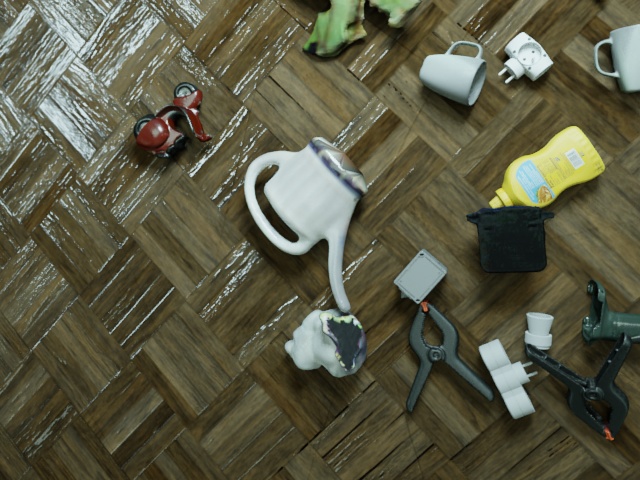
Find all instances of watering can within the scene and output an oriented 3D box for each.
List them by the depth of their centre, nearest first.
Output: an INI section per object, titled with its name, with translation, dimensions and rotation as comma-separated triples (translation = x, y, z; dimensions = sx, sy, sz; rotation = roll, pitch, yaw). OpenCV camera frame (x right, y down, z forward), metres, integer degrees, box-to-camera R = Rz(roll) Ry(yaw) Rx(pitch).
[watering can]
translation = 0.003, -0.050, 0.996
dimensions = 0.223, 0.104, 0.350
rotation = -43, 79, 11

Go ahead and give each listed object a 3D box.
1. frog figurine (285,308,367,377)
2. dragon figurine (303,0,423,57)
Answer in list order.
[frog figurine]
translation = 0.012, 0.208, 1.014
dimensions = 0.137, 0.125, 0.157
rotation = 51, 139, 0
[dragon figurine]
translation = 0.004, -0.484, 1.005
dimensions = 0.411, 0.123, 0.241
rotation = 9, 102, 25
